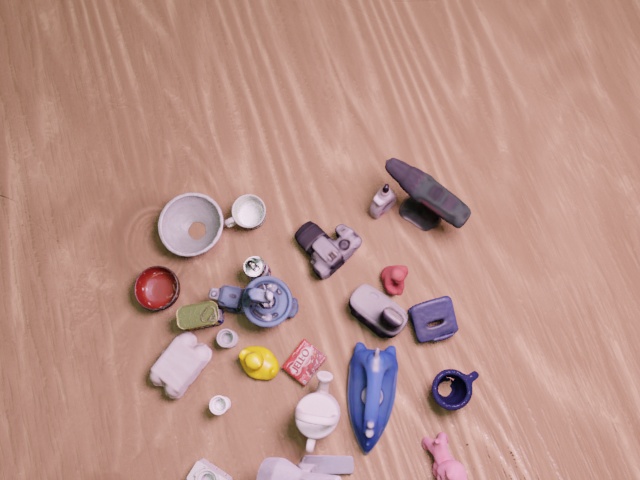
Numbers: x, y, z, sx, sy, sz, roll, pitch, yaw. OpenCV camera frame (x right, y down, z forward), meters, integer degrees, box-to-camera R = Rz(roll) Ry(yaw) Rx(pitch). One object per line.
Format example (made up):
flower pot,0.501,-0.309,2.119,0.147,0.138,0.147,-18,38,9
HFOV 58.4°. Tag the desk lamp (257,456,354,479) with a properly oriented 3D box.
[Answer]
desk lamp,-0.026,0.531,1.250,0.203,0.213,0.118,-2,77,2

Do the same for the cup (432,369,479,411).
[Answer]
cup,0.313,0.342,1.339,0.118,0.095,0.091,-31,77,-5

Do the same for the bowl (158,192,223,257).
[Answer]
bowl,-0.322,-0.033,1.465,0.167,0.075,0.167,-1,77,3

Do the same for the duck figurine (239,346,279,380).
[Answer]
duck figurine,-0.150,0.295,1.375,0.104,0.086,0.077,30,80,9

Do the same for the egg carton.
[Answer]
egg carton,-0.339,0.303,1.391,0.107,0.069,0.150,35,81,10

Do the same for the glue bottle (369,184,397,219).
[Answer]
glue bottle,0.157,-0.105,1.409,0.037,0.173,0.078,44,83,11

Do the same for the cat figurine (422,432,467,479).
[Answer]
cat figurine,0.285,0.505,1.291,0.067,0.118,0.128,-22,77,-2

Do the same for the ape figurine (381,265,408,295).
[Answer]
ape figurine,0.187,0.091,1.404,0.078,0.092,0.076,-42,78,-7

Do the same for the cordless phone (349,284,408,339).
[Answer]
cordless phone,0.138,0.161,1.342,0.147,0.185,0.094,33,81,10

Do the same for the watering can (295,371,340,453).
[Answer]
watering can,-0.008,0.388,1.292,0.101,0.194,0.173,-10,77,1

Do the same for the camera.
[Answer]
camera,0.013,0.005,1.427,0.143,0.101,0.136,-43,79,-7

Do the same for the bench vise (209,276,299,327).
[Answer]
bench vise,-0.161,0.148,1.341,0.207,0.220,0.121,-10,77,1

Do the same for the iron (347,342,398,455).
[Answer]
iron,0.120,0.367,1.318,0.118,0.141,0.258,4,77,4

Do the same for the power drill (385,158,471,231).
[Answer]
power drill,0.249,-0.098,1.385,0.229,0.208,0.076,33,81,9

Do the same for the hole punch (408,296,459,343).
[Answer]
hole punch,0.276,0.193,1.377,0.108,0.091,0.101,-17,77,-1
